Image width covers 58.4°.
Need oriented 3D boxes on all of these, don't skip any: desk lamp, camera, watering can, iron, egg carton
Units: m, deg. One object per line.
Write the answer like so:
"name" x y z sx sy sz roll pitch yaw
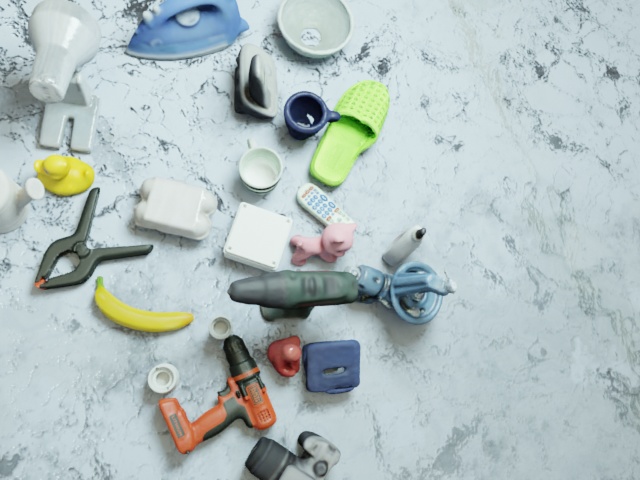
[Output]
"desk lamp" -0.465 -0.295 1.045 0.118 0.213 0.203 5 76 -10
"camera" -0.053 0.401 1.023 0.137 0.100 0.143 35 73 -1
"watering can" -0.572 -0.085 0.985 0.173 0.194 0.101 -23 82 -15
"iron" -0.275 -0.451 1.157 0.259 0.141 0.118 -24 82 -15
"egg carton" -0.277 -0.061 1.103 0.150 0.069 0.107 13 75 -8

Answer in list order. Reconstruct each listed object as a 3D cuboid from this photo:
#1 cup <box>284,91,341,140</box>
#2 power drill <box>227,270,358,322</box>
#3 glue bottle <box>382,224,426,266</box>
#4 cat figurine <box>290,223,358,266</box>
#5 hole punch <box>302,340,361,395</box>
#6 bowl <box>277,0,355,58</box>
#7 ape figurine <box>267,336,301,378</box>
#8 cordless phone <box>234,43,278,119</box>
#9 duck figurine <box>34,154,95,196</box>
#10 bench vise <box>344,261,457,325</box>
"cup" -0.021 -0.246 1.183 0.118 0.095 0.092 2 77 -10
"power drill" -0.054 0.100 1.037 0.230 0.208 0.075 -4 78 -12
"glue bottle" 0.175 0.002 1.123 0.037 0.173 0.078 39 73 0
"cat figurine" 0.010 0.004 1.119 0.128 0.117 0.067 -8 78 -13
"hole punch" 0.025 0.239 1.081 0.109 0.091 0.101 -4 78 -12
"bowl" -0.013 -0.461 1.246 0.167 0.074 0.167 3 77 -10
"ape figurine" -0.059 0.214 1.070 0.076 0.092 0.078 31 73 -2
"cordless phone" -0.122 -0.337 1.137 0.094 0.185 0.147 -3 78 -11
"duck figurine" -0.480 -0.130 1.070 0.104 0.086 0.077 4 76 -10
"bench vise" 0.152 0.098 1.072 0.207 0.219 0.121 0 77 -11
